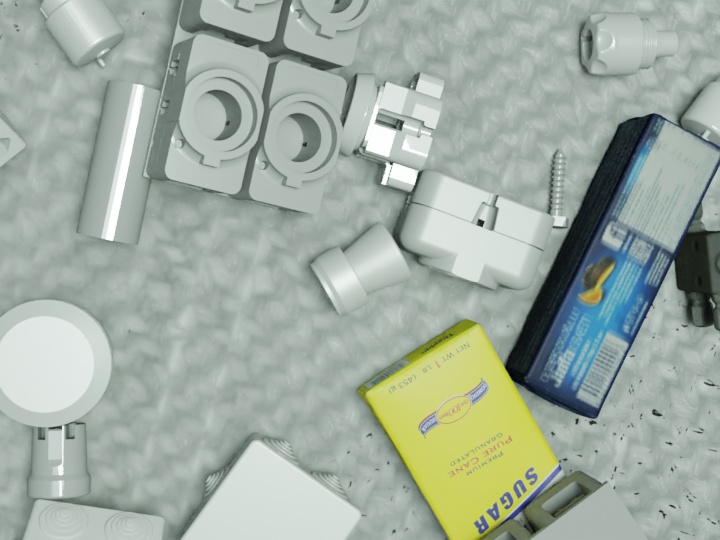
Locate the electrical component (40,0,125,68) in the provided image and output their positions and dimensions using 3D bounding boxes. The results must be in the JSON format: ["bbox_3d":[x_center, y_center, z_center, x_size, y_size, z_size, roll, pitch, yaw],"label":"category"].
[{"bbox_3d":[-0.186,-0.168,0.695,0.040,0.040,0.078,-35,95,-5],"label":"electrical component"}]

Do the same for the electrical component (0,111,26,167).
[{"bbox_3d":[-0.265,-0.106,0.675,0.047,0.083,0.075,-40,58,-5],"label":"electrical component"}]

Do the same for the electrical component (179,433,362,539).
[{"bbox_3d":[-0.061,0.168,0.715,0.100,0.048,0.099,36,87,-7],"label":"electrical component"}]

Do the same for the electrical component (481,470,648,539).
[{"bbox_3d":[0.159,0.236,0.693,0.105,0.060,0.186,-35,94,-5],"label":"electrical component"}]

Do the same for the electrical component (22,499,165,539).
[{"bbox_3d":[-0.173,0.196,0.686,0.100,0.048,0.099,10,121,-8],"label":"electrical component"}]

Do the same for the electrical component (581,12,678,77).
[{"bbox_3d":[0.186,-0.155,0.740,0.062,0.043,0.043,-2,92,-8],"label":"electrical component"}]

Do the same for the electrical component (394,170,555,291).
[{"bbox_3d":[0.075,-0.023,0.724,0.095,0.054,0.059,20,89,-7],"label":"electrical component"}]

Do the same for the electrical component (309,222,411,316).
[{"bbox_3d":[0.000,0.000,0.720,0.055,0.045,0.045,-30,95,-5],"label":"electrical component"}]

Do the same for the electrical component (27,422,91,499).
[{"bbox_3d":[-0.197,0.124,0.703,0.040,0.040,0.046,0,86,-7],"label":"electrical component"}]

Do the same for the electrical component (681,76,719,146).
[{"bbox_3d":[0.259,-0.118,0.751,0.040,0.040,0.078,37,87,-7],"label":"electrical component"}]

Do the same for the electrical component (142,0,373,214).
[{"bbox_3d":[-0.061,-0.138,0.685,0.105,0.060,0.186,13,89,-26],"label":"electrical component"}]

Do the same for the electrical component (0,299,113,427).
[{"bbox_3d":[-0.199,0.058,0.694,0.080,0.051,0.080,0,92,-7],"label":"electrical component"}]

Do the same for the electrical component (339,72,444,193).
[{"bbox_3d":[0.016,-0.097,0.714,0.057,0.058,0.078,17,90,-10],"label":"electrical component"}]
